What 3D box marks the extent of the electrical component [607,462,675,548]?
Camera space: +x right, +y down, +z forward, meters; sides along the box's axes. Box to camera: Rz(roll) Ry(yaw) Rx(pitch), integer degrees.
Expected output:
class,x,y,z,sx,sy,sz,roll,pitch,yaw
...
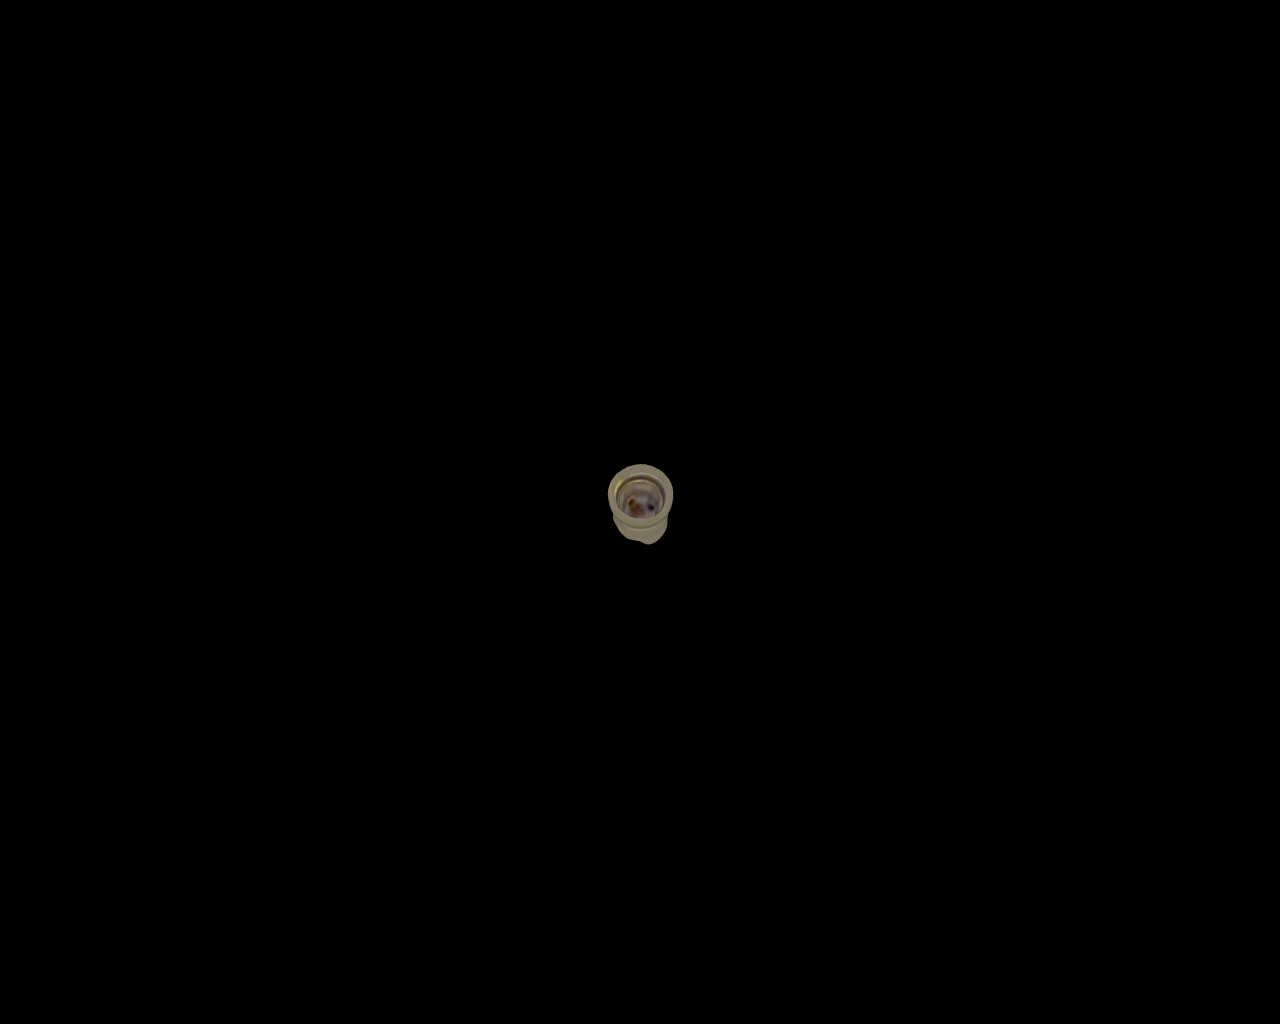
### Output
class,x,y,z,sx,sy,sz,roll,pitch,yaw
electrical component,0.001,-0.003,0.650,0.040,0.040,0.046,0,-25,0
